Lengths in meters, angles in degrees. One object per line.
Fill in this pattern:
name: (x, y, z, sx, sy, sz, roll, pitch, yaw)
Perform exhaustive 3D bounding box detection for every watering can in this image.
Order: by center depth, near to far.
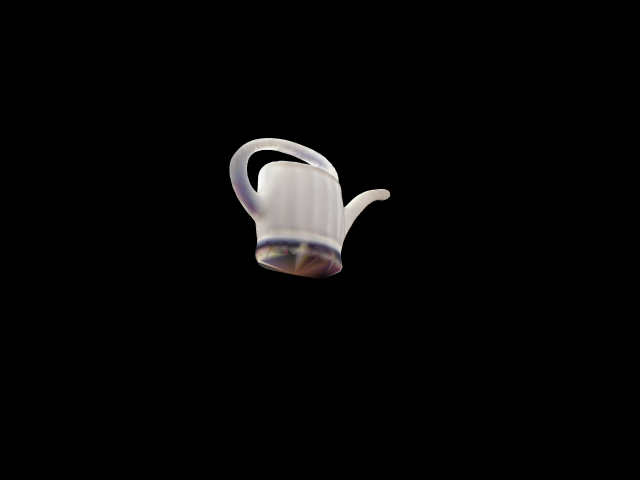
watering can: (0.003, -0.043, 0.850, 0.346, 0.228, 0.103, 16, -26, -37)
